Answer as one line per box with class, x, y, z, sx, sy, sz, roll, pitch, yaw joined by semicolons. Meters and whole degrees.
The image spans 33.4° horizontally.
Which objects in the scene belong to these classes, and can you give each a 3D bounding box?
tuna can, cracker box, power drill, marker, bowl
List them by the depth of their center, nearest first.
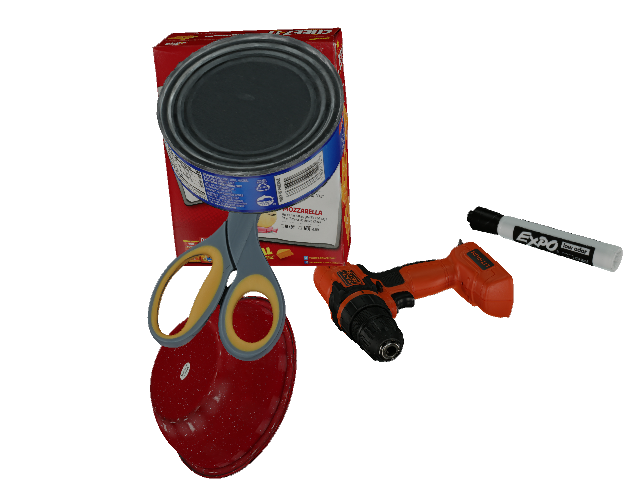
tuna can;-0.031;-0.054;0.497;0.086;0.086;0.034;0;-35;5
marker;0.164;-0.003;0.793;0.121;0.020;0.020;19;10;33
bowl;-0.095;0.116;0.901;0.055;0.162;0.162;26;-17;-39
cracker box;-0.057;-0.084;0.988;0.164;0.214;0.072;0;23;7
power drill;0.102;0.059;1.112;0.187;0.057;0.184;-7;27;-17

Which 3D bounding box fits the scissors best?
scissors;-0.035;-0.008;0.695;0.096;0.201;0.016;32;-12;12
